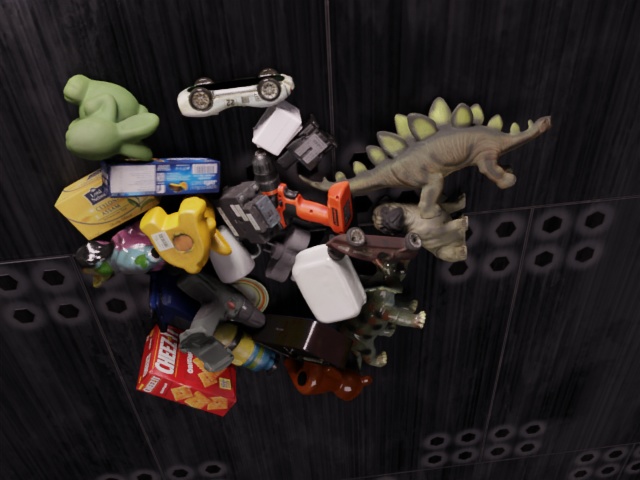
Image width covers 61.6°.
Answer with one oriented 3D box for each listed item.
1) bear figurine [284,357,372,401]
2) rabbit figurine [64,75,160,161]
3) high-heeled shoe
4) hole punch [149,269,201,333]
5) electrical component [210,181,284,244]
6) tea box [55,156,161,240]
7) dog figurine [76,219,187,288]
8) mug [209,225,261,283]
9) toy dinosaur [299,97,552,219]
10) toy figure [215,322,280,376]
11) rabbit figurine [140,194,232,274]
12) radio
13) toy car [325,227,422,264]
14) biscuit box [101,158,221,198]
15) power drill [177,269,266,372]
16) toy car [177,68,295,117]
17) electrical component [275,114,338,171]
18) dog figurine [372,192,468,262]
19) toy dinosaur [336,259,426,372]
[{"bbox_3d":[0.025,0.338,1.366,0.196,0.132,0.120,12,130,-38],"label":"bear figurine"},{"bbox_3d":[-0.355,-0.178,0.895,0.159,0.170,0.121,13,124,-15],"label":"rabbit figurine"},{"bbox_3d":[-0.002,-0.003,1.147,0.145,0.086,0.248,11,109,23],"label":"high-heeled shoe"},{"bbox_3d":[-0.310,0.123,1.148,0.092,0.142,0.115,-8,140,1],"label":"hole punch"},{"bbox_3d":[-0.135,-0.051,1.033,0.058,0.134,0.114,-46,120,-29],"label":"electrical component"},{"bbox_3d":[-0.398,-0.083,1.022,0.170,0.068,0.098,-26,125,13],"label":"tea box"},{"bbox_3d":[-0.371,0.031,1.083,0.219,0.108,0.191,-20,161,29],"label":"dog figurine"},{"bbox_3d":[-0.184,0.021,1.119,0.110,0.081,0.107,-26,118,5],"label":"mug"},{"bbox_3d":[0.200,-0.149,1.013,0.472,0.105,0.198,-21,106,10],"label":"toy dinosaur"},{"bbox_3d":[-0.178,0.259,1.290,0.180,0.082,0.089,27,104,-17],"label":"toy figure"},{"bbox_3d":[-0.233,-0.026,1.015,0.122,0.173,0.162,-26,118,12],"label":"rabbit figurine"},{"bbox_3d":[-0.040,0.226,1.207,0.131,0.073,0.230,33,160,-29],"label":"radio"},{"bbox_3d":[0.106,0.017,1.045,0.202,0.053,0.089,4,159,-31],"label":"toy car"},{"bbox_3d":[-0.281,-0.114,0.963,0.202,0.063,0.059,-7,108,-34],"label":"biscuit box"},{"bbox_3d":[-0.203,0.168,1.115,0.086,0.207,0.231,-33,118,27],"label":"power drill"},{"bbox_3d":[-0.144,-0.252,0.927,0.202,0.074,0.056,-8,123,-1],"label":"toy car"},{"bbox_3d":[-0.033,-0.172,1.016,0.119,0.048,0.074,-36,121,16],"label":"electrical component"},{"bbox_3d":[0.212,-0.017,1.140,0.191,0.121,0.172,-2,124,12],"label":"dog figurine"},{"bbox_3d":[0.110,0.184,1.255,0.192,0.131,0.404,25,124,-9],"label":"toy dinosaur"}]
